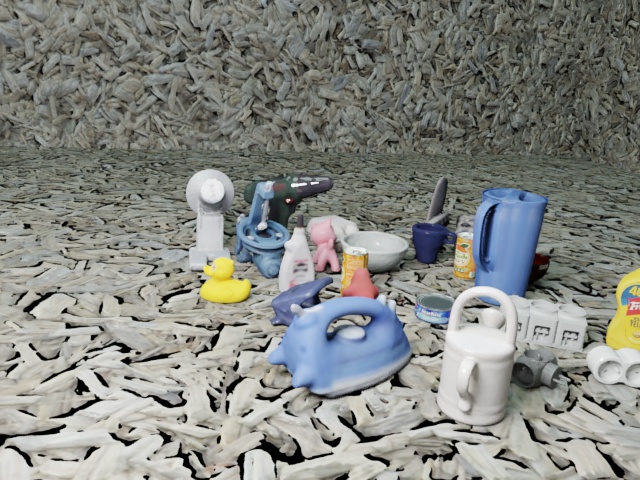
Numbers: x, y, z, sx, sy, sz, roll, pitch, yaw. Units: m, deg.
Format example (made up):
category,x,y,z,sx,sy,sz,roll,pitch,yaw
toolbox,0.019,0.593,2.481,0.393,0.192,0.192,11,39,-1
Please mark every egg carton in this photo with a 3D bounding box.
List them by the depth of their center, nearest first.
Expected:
category,x,y,z,sx,sy,sz,roll,pitch,yaw
egg carton,0.034,-0.021,1.563,0.107,0.069,0.149,-10,22,-36

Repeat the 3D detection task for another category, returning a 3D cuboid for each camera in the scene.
category,x,y,z,sx,sy,sz,roll,pitch,yaw
camera,0.435,-0.011,1.556,0.136,0.101,0.143,7,18,12

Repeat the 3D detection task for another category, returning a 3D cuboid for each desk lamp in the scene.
category,x,y,z,sx,sy,sz,roll,pitch,yaw
desk lamp,-0.261,-0.056,1.380,0.118,0.213,0.203,-1,18,-13

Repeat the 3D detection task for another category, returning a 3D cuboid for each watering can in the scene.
category,x,y,z,sx,sy,sz,roll,pitch,yaw
watering can,0.231,0.156,0.834,0.101,0.194,0.173,5,18,5

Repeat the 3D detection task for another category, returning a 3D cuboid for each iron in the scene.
category,x,y,z,sx,sy,sz,roll,pitch,yaw
iron,0.052,0.148,0.911,0.259,0.141,0.118,-8,21,-32

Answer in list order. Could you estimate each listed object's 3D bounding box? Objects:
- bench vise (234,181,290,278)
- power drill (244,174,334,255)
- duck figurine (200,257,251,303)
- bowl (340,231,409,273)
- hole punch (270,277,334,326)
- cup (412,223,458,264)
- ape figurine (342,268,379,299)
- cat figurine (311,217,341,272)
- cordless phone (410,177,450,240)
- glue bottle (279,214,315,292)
category,x,y,z,sx,sy,sz,roll,pitch,yaw
bench vise,-0.155,-0.040,1.337,0.206,0.220,0.122,18,23,40
power drill,-0.081,-0.070,1.466,0.229,0.208,0.075,6,18,7
duck figurine,-0.193,0.079,1.177,0.104,0.086,0.077,5,18,5
bowl,0.130,0.036,1.393,0.167,0.075,0.167,3,17,-1
hole punch,-0.035,0.113,1.090,0.100,0.091,0.109,11,19,24
cup,0.289,0.013,1.462,0.117,0.095,0.092,12,19,25
ape figurine,0.084,0.099,1.155,0.078,0.092,0.076,3,18,-2
cat figurine,0.013,0.005,1.397,0.067,0.118,0.127,0,18,-12
cordless phone,0.319,-0.082,1.620,0.094,0.185,0.148,10,19,21
glue bottle,-0.047,0.029,1.216,0.078,0.173,0.037,-8,21,-31
